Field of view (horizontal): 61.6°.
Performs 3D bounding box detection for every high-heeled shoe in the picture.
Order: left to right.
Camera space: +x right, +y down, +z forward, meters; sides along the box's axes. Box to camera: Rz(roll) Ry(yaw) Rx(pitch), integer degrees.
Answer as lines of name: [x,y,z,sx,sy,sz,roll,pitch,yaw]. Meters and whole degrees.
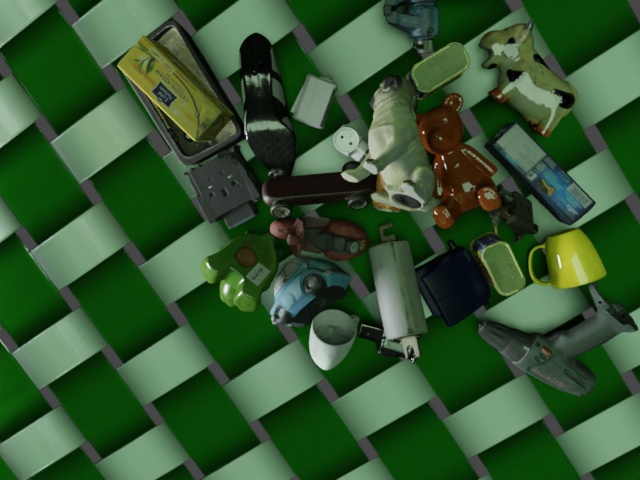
high-heeled shoe: [-0.093,-0.239,0.971,0.086,0.145,0.248,-9,127,3]

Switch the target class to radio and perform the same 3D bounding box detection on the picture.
radio: [-0.242,-0.253,0.960,0.131,0.073,0.229,-30,95,8]

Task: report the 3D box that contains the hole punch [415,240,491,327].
hole punch: [0.242,0.083,0.972,0.116,0.092,0.142,-30,92,5]

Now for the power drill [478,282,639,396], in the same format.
power drill: [0.432,0.168,0.957,0.232,0.086,0.207,38,111,-6]

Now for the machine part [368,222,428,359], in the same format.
machine part: [0.138,0.089,0.960,0.079,0.079,0.243,-13,79,6]

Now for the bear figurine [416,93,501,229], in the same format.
bear figurine: [0.225,-0.139,0.917,0.120,0.132,0.195,-20,104,27]

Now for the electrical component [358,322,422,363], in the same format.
electrical component: [0.131,0.181,1.014,0.119,0.048,0.074,12,99,3]

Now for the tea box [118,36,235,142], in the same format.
tea box: [-0.230,-0.241,0.876,0.169,0.098,0.068,44,99,-3]

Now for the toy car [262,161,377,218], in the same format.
toy car: [-0.002,-0.089,0.958,0.202,0.053,0.089,-6,57,-6]

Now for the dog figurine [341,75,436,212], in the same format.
dog figurine: [0.146,-0.160,0.889,0.172,0.121,0.190,35,71,-29]

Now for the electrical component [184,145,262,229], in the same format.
electrical component: [-0.169,-0.092,0.989,0.115,0.058,0.134,-28,95,10]

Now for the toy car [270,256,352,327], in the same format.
toy car: [-0.028,0.085,0.990,0.161,0.109,0.103,-42,59,18]

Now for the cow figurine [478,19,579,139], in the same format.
cow figurine: [0.349,-0.279,0.906,0.195,0.085,0.127,41,106,0]

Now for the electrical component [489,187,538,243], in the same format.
electrical component: [0.342,-0.041,0.949,0.102,0.045,0.078,19,60,-33]

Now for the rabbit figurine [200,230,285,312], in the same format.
rabbit figurine: [-0.142,0.054,0.974,0.121,0.170,0.159,31,59,-3]

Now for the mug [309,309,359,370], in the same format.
mug: [0.025,0.185,1.005,0.081,0.109,0.107,36,138,22]

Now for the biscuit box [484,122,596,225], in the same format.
biscuit box: [0.384,-0.115,0.940,0.202,0.063,0.059,44,99,-4]

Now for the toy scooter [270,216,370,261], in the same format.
toy scooter: [-0.002,-0.003,0.951,0.184,0.135,0.075,10,99,1]

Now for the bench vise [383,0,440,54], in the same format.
bench vise: [0.223,-0.422,0.874,0.241,0.129,0.223,-2,97,12]
